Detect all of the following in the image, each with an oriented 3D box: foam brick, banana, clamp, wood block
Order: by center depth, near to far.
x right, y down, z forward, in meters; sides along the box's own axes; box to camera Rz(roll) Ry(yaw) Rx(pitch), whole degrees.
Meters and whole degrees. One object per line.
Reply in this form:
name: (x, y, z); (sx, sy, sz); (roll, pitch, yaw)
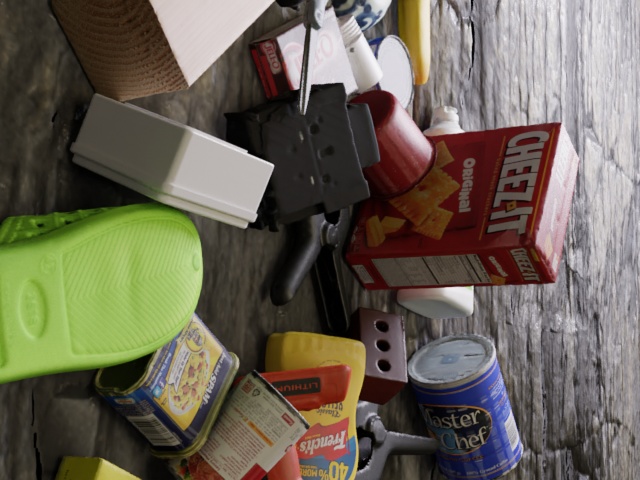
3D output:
wood block: (-0.107, -0.203, 0.851); (0.205, 0.090, 0.091); (-57, 132, -45)
clamp: (-0.007, 0.001, 1.033); (0.120, 0.039, 0.171); (22, 64, -61)
foam brick: (0.051, 0.116, 1.064); (0.053, 0.051, 0.078); (14, 53, -22)
clamp: (0.045, 0.184, 1.091); (0.209, 0.036, 0.164); (-28, 101, -51)
banana: (0.118, -0.285, 1.266); (0.069, 0.037, 0.198); (29, 62, -50)

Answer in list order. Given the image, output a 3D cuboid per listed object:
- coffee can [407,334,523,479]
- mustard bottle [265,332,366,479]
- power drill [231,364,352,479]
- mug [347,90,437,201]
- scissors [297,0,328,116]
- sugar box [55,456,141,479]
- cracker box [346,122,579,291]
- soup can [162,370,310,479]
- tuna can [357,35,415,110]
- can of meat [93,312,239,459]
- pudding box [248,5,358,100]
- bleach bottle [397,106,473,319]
coffee can: (0.166, 0.193, 1.221); (0.102, 0.103, 0.140); (-47, 125, -49)
mustard bottle: (-0.009, 0.184, 0.980); (0.096, 0.058, 0.191); (12, 76, -34)
power drill: (-0.001, 0.203, 0.913); (0.057, 0.184, 0.187); (132, -47, -76)
mug: (0.060, -0.108, 1.117); (0.081, 0.093, 0.117); (49, 16, -36)
scissors: (-0.013, -0.215, 0.944); (0.096, 0.016, 0.201); (53, 41, -43)
sugar box: (-0.134, 0.234, 0.795); (0.176, 0.048, 0.093); (42, 52, -46)
cracker box: (0.147, -0.035, 1.114); (0.072, 0.214, 0.164); (52, 45, -41)
soup can: (-0.066, 0.162, 0.849); (0.102, 0.069, 0.068); (-45, 131, -10)
tuna can: (0.071, -0.181, 1.181); (0.086, 0.034, 0.086); (10, 78, -57)
can of meat: (-0.118, 0.103, 0.826); (0.084, 0.058, 0.102); (56, 42, -35)
pudding box: (-0.015, -0.168, 1.039); (0.113, 0.039, 0.090); (-44, 122, -50)
bleach bottle: (0.140, -0.040, 1.249); (0.102, 0.068, 0.251); (28, 61, -53)
